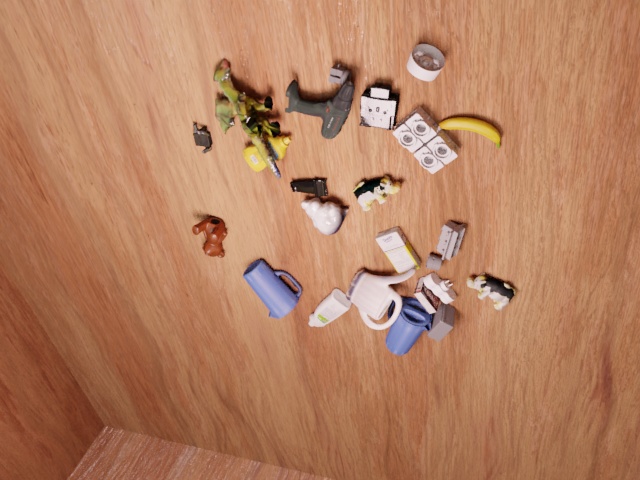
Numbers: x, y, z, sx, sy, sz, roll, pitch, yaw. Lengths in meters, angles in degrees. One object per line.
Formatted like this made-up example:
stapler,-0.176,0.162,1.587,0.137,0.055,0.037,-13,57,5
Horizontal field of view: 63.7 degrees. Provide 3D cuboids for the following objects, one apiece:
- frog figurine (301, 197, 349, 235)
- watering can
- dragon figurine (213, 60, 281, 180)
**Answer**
frog figurine,0.006,-0.093,1.855,0.159,0.125,0.135,24,152,-12
watering can,0.224,0.190,1.965,0.226,0.105,0.340,34,125,20
dragon figurine,-0.262,-0.399,1.741,0.244,0.124,0.402,17,129,44
